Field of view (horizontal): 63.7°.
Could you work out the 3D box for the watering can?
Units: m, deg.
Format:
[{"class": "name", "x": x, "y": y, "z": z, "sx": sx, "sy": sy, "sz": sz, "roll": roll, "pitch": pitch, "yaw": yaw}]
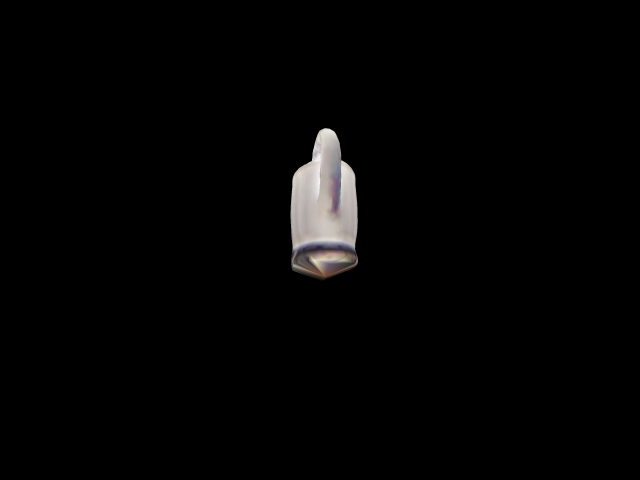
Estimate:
[{"class": "watering can", "x": 0.003, "y": -0.043, "z": 0.850, "sx": 0.104, "sy": 0.227, "sz": 0.343, "roll": 1, "pitch": -14, "yaw": -5}]
